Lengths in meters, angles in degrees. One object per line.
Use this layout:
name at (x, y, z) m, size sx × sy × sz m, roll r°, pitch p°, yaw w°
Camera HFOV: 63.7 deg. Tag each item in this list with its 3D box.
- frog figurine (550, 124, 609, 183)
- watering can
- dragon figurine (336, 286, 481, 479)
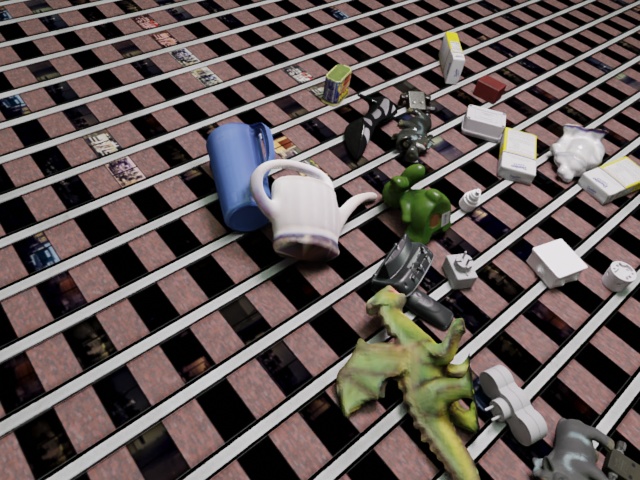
frog figurine at (0.700, -0.225, 1.411) m, size 0.137 × 0.122 × 0.160 m, roll 19°, pitch 84°, yaw -2°
watering can at (0.003, -0.056, 1.117) m, size 0.346 × 0.102 × 0.228 m, roll 13°, pitch 63°, yaw -34°
dragon figurine at (0.149, 0.264, 0.894) m, size 0.242 × 0.120 × 0.419 m, roll -4°, pitch 59°, yaw 12°
